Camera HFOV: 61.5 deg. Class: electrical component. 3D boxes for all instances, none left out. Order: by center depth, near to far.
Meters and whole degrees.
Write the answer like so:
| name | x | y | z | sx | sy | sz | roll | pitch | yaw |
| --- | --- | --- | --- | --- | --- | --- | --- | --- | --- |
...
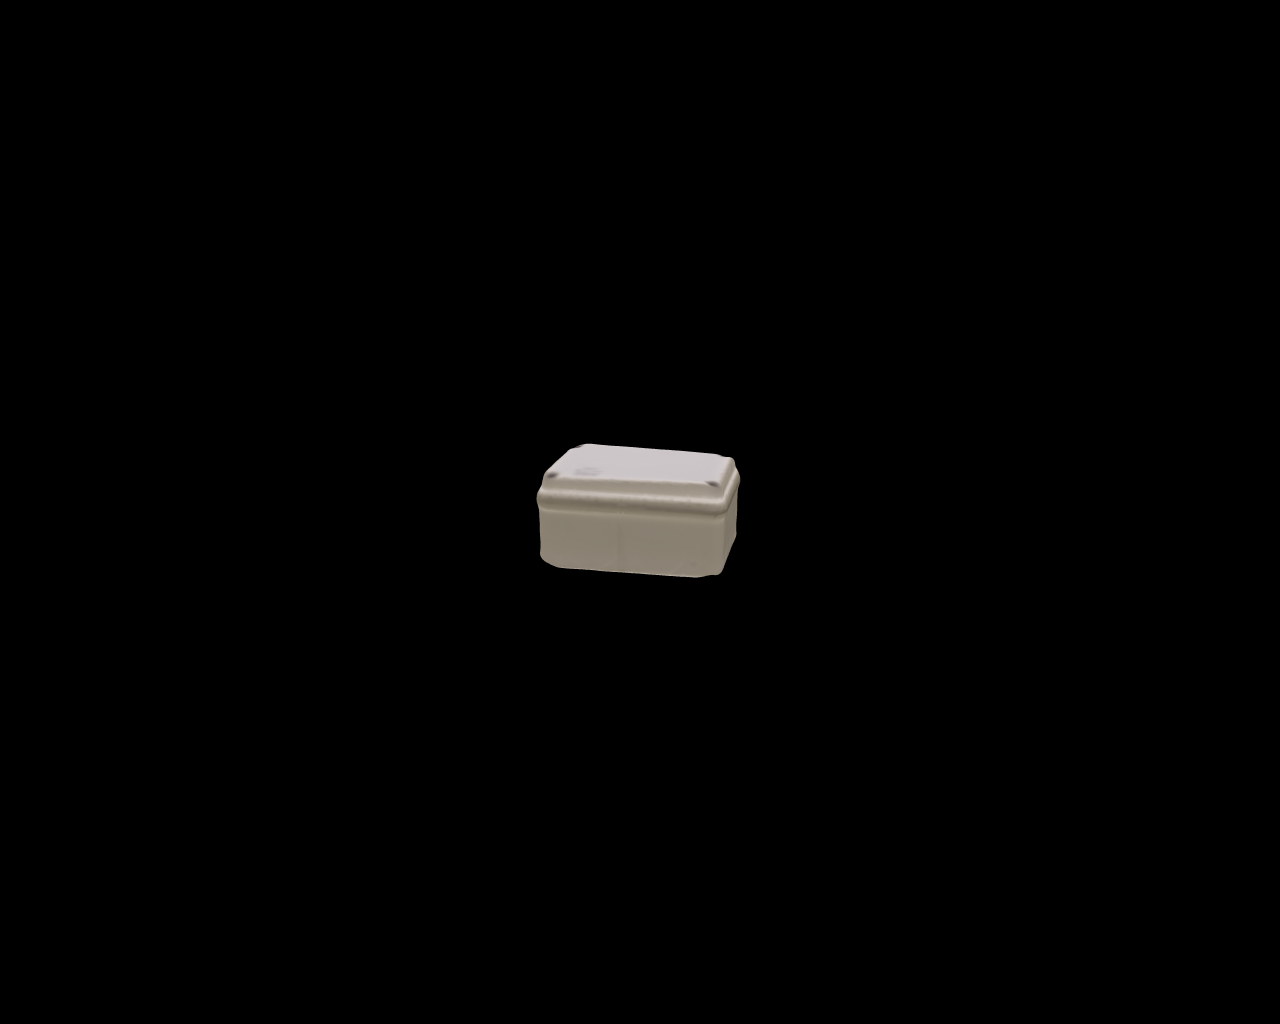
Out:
| name | x | y | z | sx | sy | sz | roll | pitch | yaw |
| --- | --- | --- | --- | --- | --- | --- | --- | --- | --- |
| electrical component | 0.001 | -0.003 | 0.650 | 0.113 | 0.057 | 0.078 | 4 | 20 | 12 |
